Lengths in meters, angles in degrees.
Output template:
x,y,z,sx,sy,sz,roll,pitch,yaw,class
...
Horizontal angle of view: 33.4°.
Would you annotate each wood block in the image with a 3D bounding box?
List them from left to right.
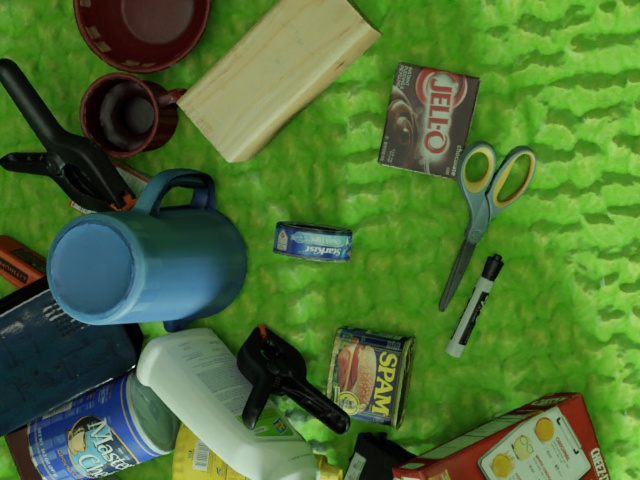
x,y,z,sx,sy,sz,roll,pitch,yaw,class
-0.042,-0.185,1.148,0.206,0.090,0.090,-42,86,13,wood block

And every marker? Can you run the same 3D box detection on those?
x,y,z,sx,sy,sz,roll,pitch,yaw,class
0.169,0.071,1.161,0.020,0.020,0.121,25,100,9,marker

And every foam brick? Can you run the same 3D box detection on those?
x,y,z,sx,sy,sz,roll,pitch,yaw,class
-0.330,0.254,1.273,0.051,0.053,0.078,-22,91,13,foam brick

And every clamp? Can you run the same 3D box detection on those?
x,y,z,sx,sy,sz,roll,pitch,yaw,class
-0.287,-0.100,1.179,0.210,0.036,0.165,31,141,21,clamp
-0.052,0.152,1.148,0.172,0.120,0.039,47,119,48,clamp

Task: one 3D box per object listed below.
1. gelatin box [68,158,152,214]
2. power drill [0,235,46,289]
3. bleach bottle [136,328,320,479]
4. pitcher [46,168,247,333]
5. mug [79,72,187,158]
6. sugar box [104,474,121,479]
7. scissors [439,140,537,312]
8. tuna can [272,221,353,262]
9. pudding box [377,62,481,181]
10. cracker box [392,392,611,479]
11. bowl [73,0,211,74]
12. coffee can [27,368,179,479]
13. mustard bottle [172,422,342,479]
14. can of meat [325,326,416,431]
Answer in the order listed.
x,y,z,sx,sy,sz,roll,pitch,yaw,class
-0.236,-0.053,1.235,0.089,0.030,0.073,28,102,10,gelatin box
-0.398,0.091,1.273,0.184,0.057,0.188,30,104,5,power drill
-0.088,0.199,1.142,0.251,0.102,0.068,44,126,32,bleach bottle
-0.178,0.016,1.120,0.145,0.242,0.149,-30,82,15,pitcher
-0.199,-0.143,1.191,0.117,0.081,0.093,-22,91,14,mug
-0.197,0.347,1.232,0.176,0.093,0.048,31,100,9,sugar box
0.154,-0.022,1.139,0.096,0.016,0.202,29,102,-26,scissors
-0.008,0.001,1.160,0.086,0.086,0.034,8,95,12,tuna can
0.117,-0.127,1.144,0.090,0.039,0.113,13,98,10,pudding box
0.195,0.270,1.094,0.213,0.072,0.164,-19,91,-26,cracker box
-0.191,-0.265,1.191,0.162,0.055,0.162,1,96,12,bowl
-0.248,0.218,1.226,0.140,0.102,0.103,-23,90,14,coffee can
-0.068,0.251,1.197,0.192,0.058,0.096,4,78,20,mustard bottle
0.055,0.150,1.176,0.084,0.057,0.102,10,97,14,can of meat
